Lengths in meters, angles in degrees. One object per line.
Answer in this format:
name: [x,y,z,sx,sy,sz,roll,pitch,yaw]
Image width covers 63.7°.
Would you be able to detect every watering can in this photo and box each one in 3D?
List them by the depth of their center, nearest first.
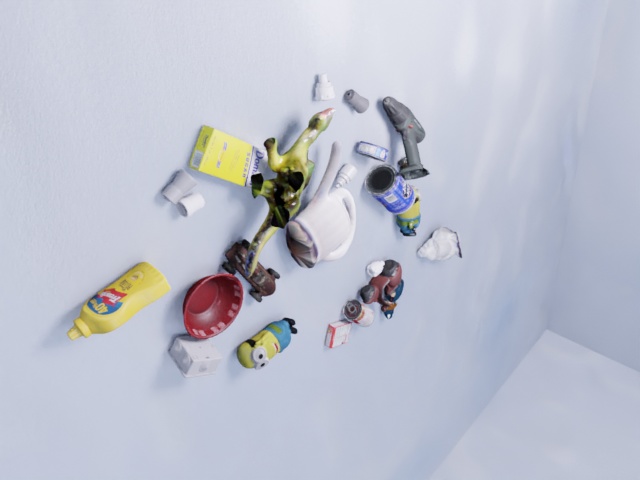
watering can: [0.004,-0.067,1.326,0.227,0.105,0.339,-39,136,-29]

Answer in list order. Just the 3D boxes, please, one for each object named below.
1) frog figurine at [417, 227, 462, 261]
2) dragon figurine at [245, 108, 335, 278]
frog figurine: [0.430,0.025,1.899,0.159,0.125,0.134,-16,139,-1]
dragon figurine: [-0.065,-0.120,1.198,0.404,0.123,0.245,-67,166,20]
